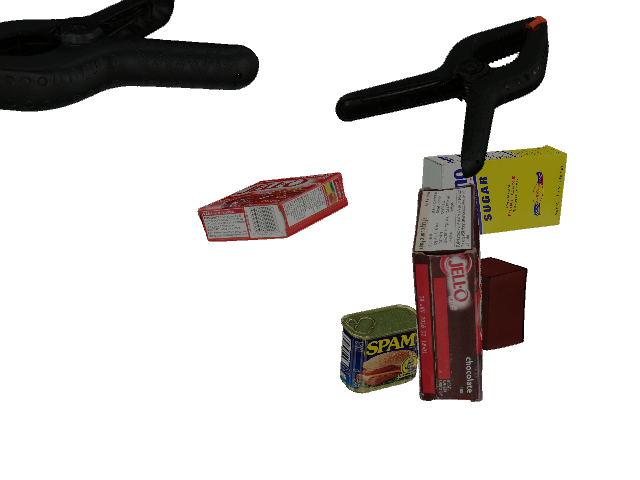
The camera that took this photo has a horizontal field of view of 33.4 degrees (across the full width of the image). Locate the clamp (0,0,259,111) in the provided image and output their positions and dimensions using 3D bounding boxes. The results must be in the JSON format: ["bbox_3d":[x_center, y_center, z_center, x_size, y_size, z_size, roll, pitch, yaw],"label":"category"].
[{"bbox_3d":[-0.133,-0.109,0.601,0.171,0.039,0.120,-8,29,-23],"label":"clamp"}]

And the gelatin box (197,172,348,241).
[{"bbox_3d":[-0.036,-0.026,0.804,0.089,0.030,0.073,-2,18,43],"label":"gelatin box"}]

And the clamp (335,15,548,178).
[{"bbox_3d":[0.140,-0.135,0.954,0.209,0.036,0.165,-33,45,-20],"label":"clamp"}]

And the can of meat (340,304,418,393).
[{"bbox_3d":[0.074,0.135,1.320,0.101,0.084,0.057,-9,29,-25],"label":"can of meat"}]

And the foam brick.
[{"bbox_3d":[0.165,0.061,1.046,0.051,0.078,0.053,-11,18,-34],"label":"foam brick"}]

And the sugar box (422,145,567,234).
[{"bbox_3d":[0.204,-0.057,1.255,0.176,0.093,0.048,-9,21,-26],"label":"sugar box"}]

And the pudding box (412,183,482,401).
[{"bbox_3d":[0.074,0.027,0.613,0.039,0.090,0.113,-2,21,6],"label":"pudding box"}]
